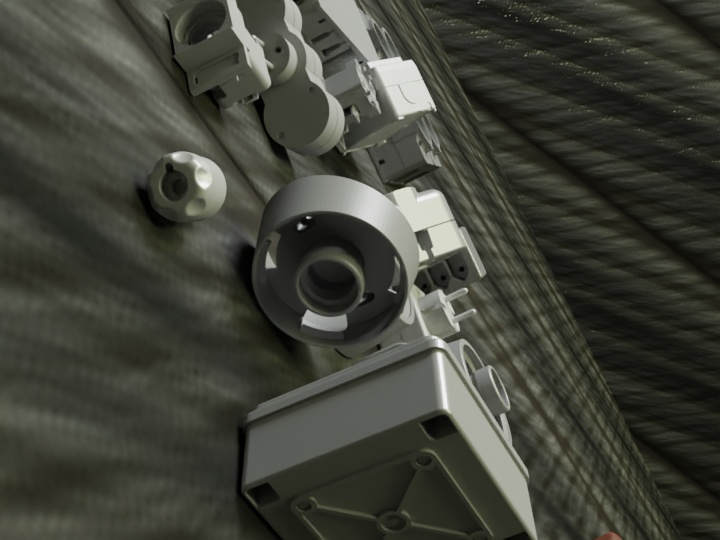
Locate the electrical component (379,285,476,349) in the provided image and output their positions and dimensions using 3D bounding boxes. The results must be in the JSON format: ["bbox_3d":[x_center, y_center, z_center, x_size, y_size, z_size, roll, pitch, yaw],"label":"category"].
[{"bbox_3d":[0.053,0.039,0.842,0.047,0.077,0.065,39,29,-62],"label":"electrical component"}]

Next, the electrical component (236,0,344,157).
[{"bbox_3d":[-0.063,-0.154,0.800,0.138,0.052,0.074,67,14,11],"label":"electrical component"}]

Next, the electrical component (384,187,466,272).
[{"bbox_3d":[0.029,-0.027,0.843,0.095,0.054,0.059,-19,82,-39],"label":"electrical component"}]

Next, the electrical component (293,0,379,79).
[{"bbox_3d":[-0.046,-0.233,0.992,0.105,0.060,0.186,69,14,18],"label":"electrical component"}]

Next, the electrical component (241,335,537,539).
[{"bbox_3d":[0.015,0.100,0.519,0.108,0.109,0.056,56,18,-32],"label":"electrical component"}]

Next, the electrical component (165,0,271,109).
[{"bbox_3d":[-0.090,-0.143,0.701,0.063,0.042,0.081,50,20,-52],"label":"electrical component"}]

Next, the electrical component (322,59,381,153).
[{"bbox_3d":[-0.018,-0.147,0.938,0.042,0.064,0.081,53,17,-44],"label":"electrical component"}]

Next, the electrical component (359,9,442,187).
[{"bbox_3d":[0.025,-0.190,1.187,0.186,0.060,0.105,65,13,3],"label":"electrical component"}]

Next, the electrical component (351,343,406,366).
[{"bbox_3d":[0.031,0.103,0.691,0.059,0.054,0.095,52,19,-44],"label":"electrical component"}]

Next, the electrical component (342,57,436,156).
[{"bbox_3d":[0.010,-0.152,1.007,0.062,0.096,0.061,-21,85,-47],"label":"electrical component"}]

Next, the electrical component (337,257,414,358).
[{"bbox_3d":[0.000,0.000,0.746,0.108,0.060,0.108,58,15,-25],"label":"electrical component"}]

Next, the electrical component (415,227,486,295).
[{"bbox_3d":[0.064,0.000,0.944,0.047,0.083,0.076,65,13,1],"label":"electrical component"}]

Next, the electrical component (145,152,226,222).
[{"bbox_3d":[-0.085,-0.042,0.554,0.035,0.035,0.061,66,11,4],"label":"electrical component"}]

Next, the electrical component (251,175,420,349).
[{"bbox_3d":[-0.015,-0.005,0.628,0.099,0.099,0.064,59,21,-22],"label":"electrical component"}]

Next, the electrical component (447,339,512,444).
[{"bbox_3d":[0.089,0.109,0.889,0.108,0.060,0.108,58,15,-25],"label":"electrical component"}]
